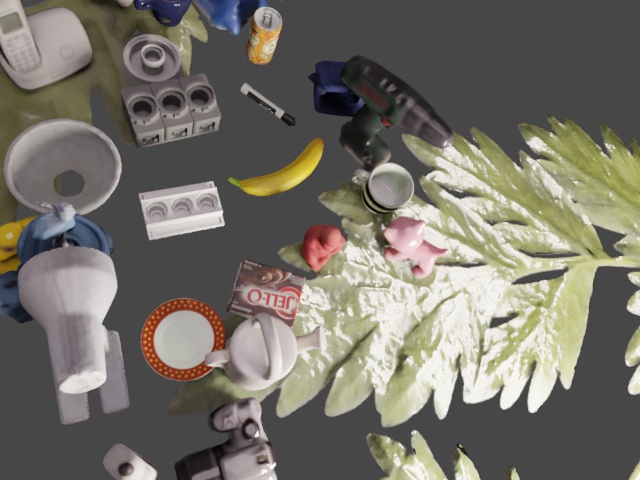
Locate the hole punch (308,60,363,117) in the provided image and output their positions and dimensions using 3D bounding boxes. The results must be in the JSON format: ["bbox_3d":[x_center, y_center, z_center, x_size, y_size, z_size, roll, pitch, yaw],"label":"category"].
[{"bbox_3d":[0.040,-0.302,1.099,0.109,0.091,0.101,2,71,-15],"label":"hole punch"}]

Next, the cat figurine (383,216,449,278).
[{"bbox_3d":[0.166,0.003,1.014,0.128,0.117,0.067,26,66,-6],"label":"cat figurine"}]

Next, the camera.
[{"bbox_3d":[-0.140,0.313,0.826,0.137,0.100,0.143,-13,75,-20],"label":"camera"}]

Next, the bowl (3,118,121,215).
[{"bbox_3d":[-0.402,-0.104,0.911,0.168,0.074,0.167,5,70,-14],"label":"bowl"}]

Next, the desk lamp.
[{"bbox_3d":[-0.322,0.133,0.775,0.118,0.213,0.203,-12,75,-19],"label":"desk lamp"}]

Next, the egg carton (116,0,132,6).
[{"bbox_3d":[-0.381,-0.510,1.063,0.107,0.069,0.150,6,70,-14],"label":"egg carton"}]

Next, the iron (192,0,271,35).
[{"bbox_3d":[-0.201,-0.524,1.080,0.119,0.141,0.258,-39,85,-24],"label":"iron"}]

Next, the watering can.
[{"bbox_3d":[-0.078,0.159,0.847,0.173,0.194,0.101,-30,81,-23],"label":"watering can"}]

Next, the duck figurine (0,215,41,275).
[{"bbox_3d":[-0.450,-0.001,0.855,0.077,0.086,0.105,39,66,0],"label":"duck figurine"}]

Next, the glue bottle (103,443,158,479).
[{"bbox_3d":[-0.252,0.302,0.758,0.078,0.173,0.037,34,66,-2],"label":"glue bottle"}]

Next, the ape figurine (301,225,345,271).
[{"bbox_3d":[0.009,0.004,0.982,0.078,0.092,0.076,-6,73,-18],"label":"ape figurine"}]

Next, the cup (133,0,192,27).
[{"bbox_3d":[-0.288,-0.432,1.048,0.118,0.095,0.091,-41,86,-24],"label":"cup"}]

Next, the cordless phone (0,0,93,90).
[{"bbox_3d":[-0.453,-0.339,0.918,0.148,0.185,0.094,-37,84,-24],"label":"cordless phone"}]

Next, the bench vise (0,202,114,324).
[{"bbox_3d":[-0.378,0.036,0.789,0.121,0.219,0.208,31,66,-3],"label":"bench vise"}]

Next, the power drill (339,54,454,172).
[{"bbox_3d":[0.116,-0.211,1.025,0.229,0.208,0.076,46,66,3],"label":"power drill"}]
